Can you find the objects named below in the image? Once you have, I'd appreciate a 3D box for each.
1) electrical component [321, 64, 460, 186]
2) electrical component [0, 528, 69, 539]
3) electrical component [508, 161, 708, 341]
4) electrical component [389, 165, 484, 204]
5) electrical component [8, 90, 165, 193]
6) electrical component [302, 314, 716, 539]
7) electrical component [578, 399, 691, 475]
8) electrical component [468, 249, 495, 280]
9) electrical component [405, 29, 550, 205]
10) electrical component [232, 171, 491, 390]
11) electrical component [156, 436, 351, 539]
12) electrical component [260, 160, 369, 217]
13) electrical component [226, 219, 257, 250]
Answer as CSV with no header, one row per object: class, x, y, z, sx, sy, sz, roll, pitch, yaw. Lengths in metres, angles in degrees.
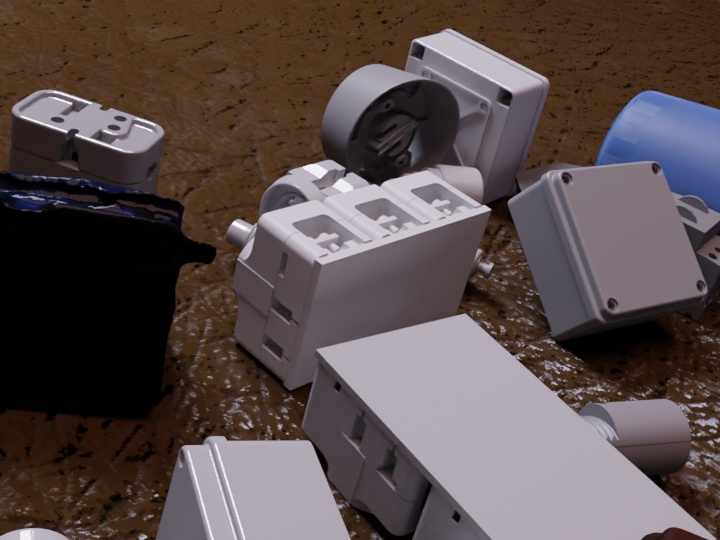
electrical component,0.021,-0.110,0.841,0.099,0.099,0.064,-16,37,-41
electrical component,-0.131,0.139,0.425,0.040,0.040,0.078,4,33,-18
electrical component,0.172,-0.015,0.747,0.109,0.056,0.108,-9,75,-34
electrical component,0.059,-0.062,0.833,0.078,0.040,0.040,3,33,-20
electrical component,-0.186,-0.075,0.727,0.095,0.059,0.053,19,31,5
electrical component,0.065,0.108,0.543,0.105,0.060,0.186,-11,40,-36
electrical component,0.142,0.097,0.612,0.081,0.043,0.043,0,34,-24
electrical component,0.057,-0.015,0.757,0.078,0.040,0.040,25,32,15
electrical component,0.086,-0.125,0.882,0.109,0.108,0.056,34,38,28
electrical component,0.000,0.000,0.660,0.150,0.089,0.062,-19,45,-43
electrical component,-0.043,0.131,0.442,0.057,0.078,0.113,4,33,-25
electrical component,-0.032,-0.040,0.743,0.078,0.058,0.057,33,32,26
electrical component,-0.057,-0.013,0.701,0.062,0.043,0.043,26,32,19
